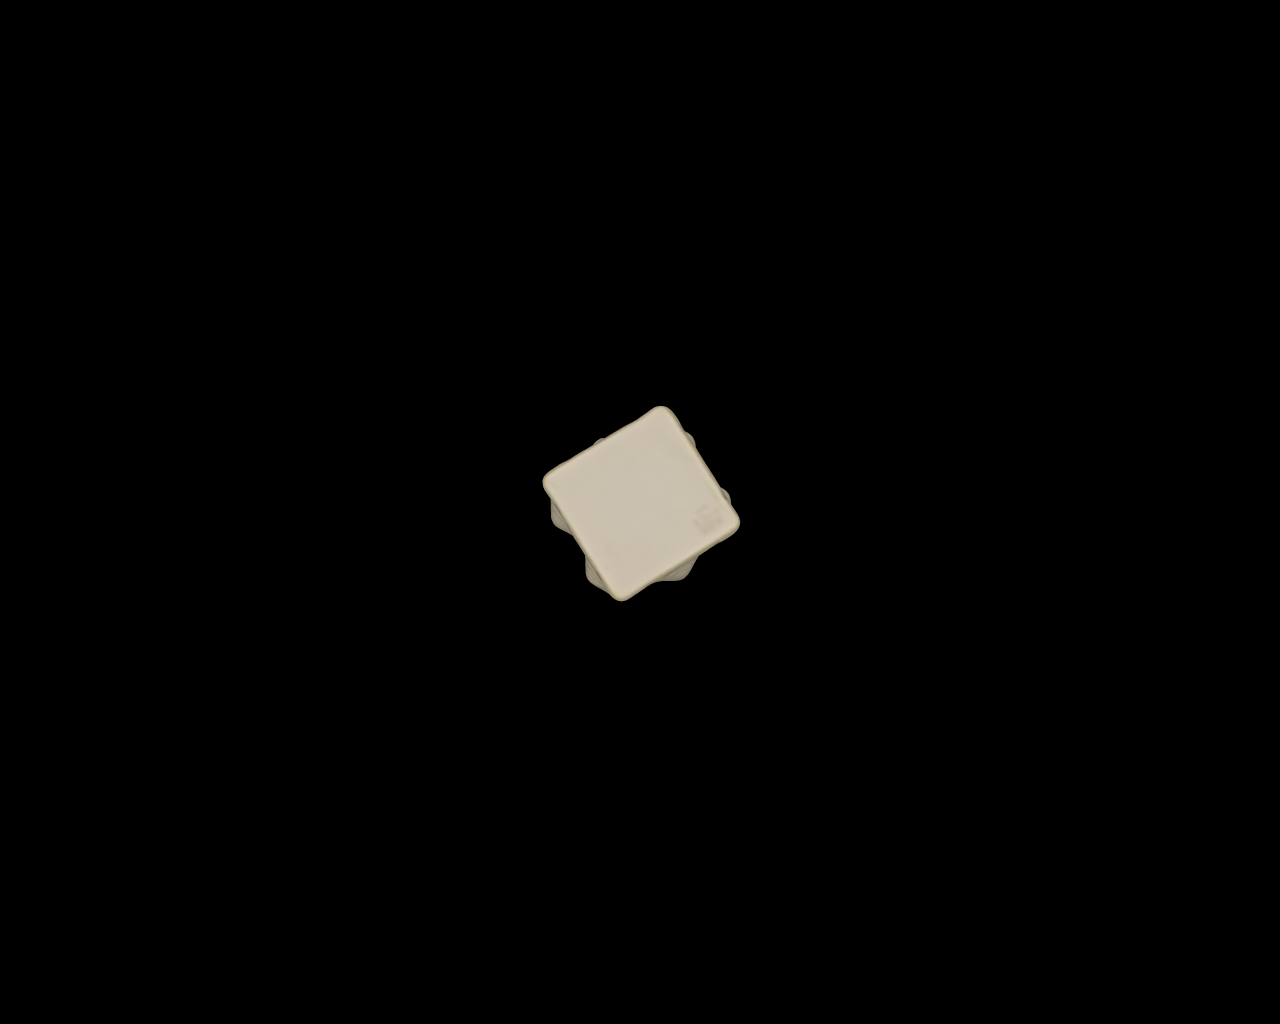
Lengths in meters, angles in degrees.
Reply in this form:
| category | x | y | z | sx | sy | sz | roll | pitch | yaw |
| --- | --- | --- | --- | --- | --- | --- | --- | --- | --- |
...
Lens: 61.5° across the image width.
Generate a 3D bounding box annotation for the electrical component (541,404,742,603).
| category | x | y | z | sx | sy | sz | roll | pitch | yaw |
| --- | --- | --- | --- | --- | --- | --- | --- | --- | --- |
| electrical component | 0.001 | -0.003 | 0.650 | 0.100 | 0.100 | 0.048 | -31 | -7 | -5 |
